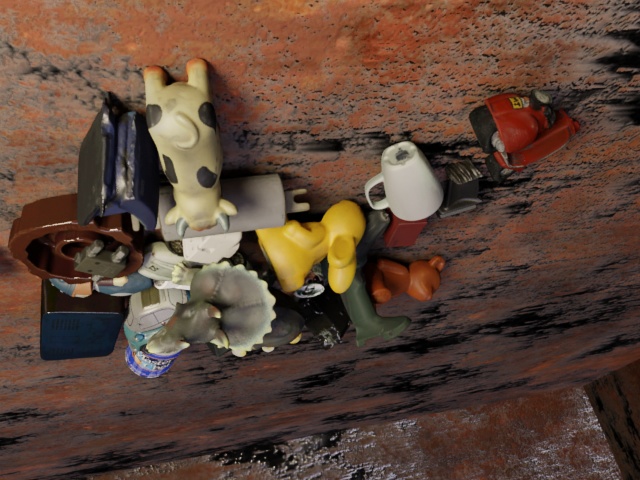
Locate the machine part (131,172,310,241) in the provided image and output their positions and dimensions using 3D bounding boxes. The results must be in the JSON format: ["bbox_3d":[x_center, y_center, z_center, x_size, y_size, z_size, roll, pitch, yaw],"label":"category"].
[{"bbox_3d":[-0.135,-0.047,0.743,0.243,0.079,0.079,-7,151,-9],"label":"machine part"}]

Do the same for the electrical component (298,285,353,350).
[{"bbox_3d":[0.016,0.130,1.063,0.058,0.134,0.115,-32,103,33],"label":"electrical component"}]

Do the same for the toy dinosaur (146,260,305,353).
[{"bbox_3d":[-0.098,0.119,0.839,0.192,0.131,0.404,7,171,33],"label":"toy dinosaur"}]

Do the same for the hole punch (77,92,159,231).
[{"bbox_3d":[-0.218,-0.076,0.608,0.092,0.142,0.116,8,159,-31],"label":"hole punch"}]

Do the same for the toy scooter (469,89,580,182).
[{"bbox_3d":[0.284,-0.150,0.733,0.135,0.075,0.183,-23,153,18],"label":"toy scooter"}]

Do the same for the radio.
[{"bbox_3d":[-0.432,0.145,0.971,0.131,0.073,0.229,2,150,-27],"label":"radio"}]

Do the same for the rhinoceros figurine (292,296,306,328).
[{"bbox_3d":[-0.053,0.164,1.156,0.190,0.073,0.112,-3,149,-16],"label":"rhinoceros figurine"}]

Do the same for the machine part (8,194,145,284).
[{"bbox_3d":[-0.342,0.001,0.766,0.179,0.056,0.179,-9,150,-5],"label":"machine part"}]

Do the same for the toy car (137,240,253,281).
[{"bbox_3d":[-0.204,0.043,0.896,0.201,0.056,0.073,17,139,-42],"label":"toy car"}]

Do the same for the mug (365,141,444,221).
[{"bbox_3d":[0.117,-0.088,0.780,0.110,0.081,0.107,-13,141,14],"label":"mug"}]

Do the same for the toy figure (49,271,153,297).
[{"bbox_3d":[-0.352,0.064,0.866,0.154,0.058,0.064,-6,160,-15],"label":"toy figure"}]

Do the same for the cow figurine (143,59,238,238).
[{"bbox_3d":[-0.144,-0.088,0.612,0.085,0.127,0.194,-6,148,-7],"label":"cow figurine"}]

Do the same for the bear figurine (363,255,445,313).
[{"bbox_3d":[0.167,0.100,1.080,0.196,0.132,0.120,3,130,-16],"label":"bear figurine"}]

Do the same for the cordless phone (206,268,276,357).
[{"bbox_3d":[-0.148,0.124,1.013,0.146,0.089,0.184,-23,157,-49],"label":"cordless phone"}]

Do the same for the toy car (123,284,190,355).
[{"bbox_3d":[-0.288,0.128,0.963,0.162,0.109,0.102,-20,144,3],"label":"toy car"}]

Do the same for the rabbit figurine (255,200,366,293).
[{"bbox_3d":[-0.002,-0.003,0.828,0.173,0.162,0.121,-25,141,-15],"label":"rabbit figurine"}]

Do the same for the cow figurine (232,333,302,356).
[{"bbox_3d":[-0.123,0.204,1.212,0.167,0.068,0.098,-8,145,-11],"label":"cow figurine"}]

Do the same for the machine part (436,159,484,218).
[{"bbox_3d":[0.227,-0.078,0.877,0.084,0.039,0.138,-8,153,2],"label":"machine part"}]

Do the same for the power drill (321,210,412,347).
[{"bbox_3d":[0.073,0.075,0.933,0.232,0.207,0.086,-29,-172,41],"label":"power drill"}]

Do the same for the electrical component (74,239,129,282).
[{"bbox_3d":[-0.309,0.031,0.749,0.063,0.021,0.094,18,140,-39],"label":"electrical component"}]
